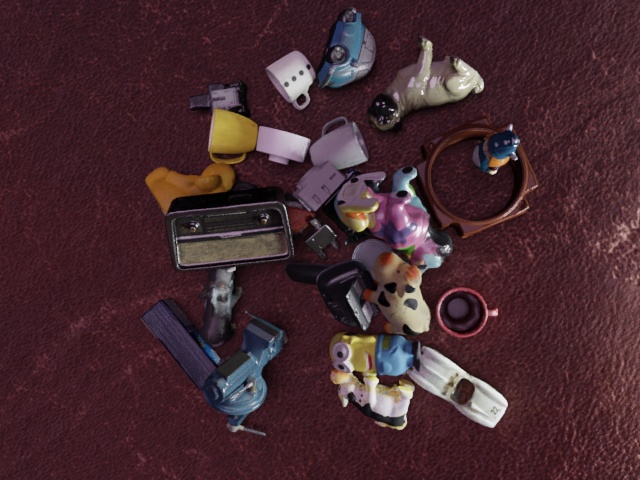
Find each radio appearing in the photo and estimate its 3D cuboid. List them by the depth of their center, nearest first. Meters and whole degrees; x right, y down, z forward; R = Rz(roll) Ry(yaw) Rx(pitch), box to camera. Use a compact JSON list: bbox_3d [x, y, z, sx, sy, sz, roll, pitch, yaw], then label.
[{"bbox_3d":[-0.168,-0.021,1.011,0.230,0.073,0.130,-7,120,-4],"label":"radio"}]

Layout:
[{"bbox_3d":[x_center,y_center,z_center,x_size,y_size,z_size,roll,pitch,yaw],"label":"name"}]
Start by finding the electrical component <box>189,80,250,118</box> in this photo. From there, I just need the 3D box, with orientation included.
[{"bbox_3d":[-0.212,-0.290,1.138,0.119,0.047,0.074,-10,87,8],"label":"electrical component"}]

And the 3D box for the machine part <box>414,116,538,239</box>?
[{"bbox_3d":[0.296,-0.120,1.037,0.201,0.087,0.201,-23,85,6],"label":"machine part"}]

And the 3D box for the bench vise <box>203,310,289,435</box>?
[{"bbox_3d":[-0.148,0.278,1.065,0.129,0.224,0.240,19,121,13],"label":"bench vise"}]

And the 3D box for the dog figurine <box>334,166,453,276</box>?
[{"bbox_3d":[0.142,-0.015,1.006,0.192,0.108,0.219,-8,127,20],"label":"dog figurine"}]

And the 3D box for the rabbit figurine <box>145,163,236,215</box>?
[{"bbox_3d":[-0.247,-0.107,1.090,0.173,0.162,0.121,-29,112,-20],"label":"rabbit figurine"}]

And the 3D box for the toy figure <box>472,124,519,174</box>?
[{"bbox_3d":[0.299,-0.150,0.917,0.058,0.154,0.064,-35,85,3],"label":"toy figure"}]

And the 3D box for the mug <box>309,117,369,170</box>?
[{"bbox_3d":[0.031,-0.191,1.085,0.107,0.080,0.109,-22,75,15],"label":"mug"}]

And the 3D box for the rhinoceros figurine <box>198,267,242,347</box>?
[{"bbox_3d":[-0.210,0.120,1.093,0.073,0.112,0.190,10,98,11],"label":"rhinoceros figurine"}]

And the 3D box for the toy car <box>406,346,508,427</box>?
[{"bbox_3d":[0.263,0.283,1.043,0.202,0.056,0.073,32,93,8],"label":"toy car"}]

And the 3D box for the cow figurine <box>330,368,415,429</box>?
[{"bbox_3d":[0.096,0.310,1.064,0.167,0.068,0.098,13,96,10],"label":"cow figurine"}]

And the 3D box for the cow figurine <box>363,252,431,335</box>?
[{"bbox_3d":[0.150,0.101,0.987,0.127,0.194,0.085,4,46,41],"label":"cow figurine"}]

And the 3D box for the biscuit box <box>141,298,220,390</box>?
[{"bbox_3d":[-0.282,0.217,1.125,0.063,0.059,0.203,-41,83,4],"label":"biscuit box"}]

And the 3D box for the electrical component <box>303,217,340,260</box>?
[{"bbox_3d":[-0.002,-0.003,1.086,0.063,0.021,0.094,-40,123,4],"label":"electrical component"}]

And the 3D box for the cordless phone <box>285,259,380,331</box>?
[{"bbox_3d":[0.019,0.104,1.078,0.184,0.146,0.089,5,47,37],"label":"cordless phone"}]

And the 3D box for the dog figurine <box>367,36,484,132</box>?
[{"bbox_3d":[0.204,-0.276,1.061,0.172,0.121,0.190,34,107,11],"label":"dog figurine"}]

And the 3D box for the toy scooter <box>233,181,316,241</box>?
[{"bbox_3d":[-0.104,-0.038,1.100,0.184,0.075,0.135,14,91,12],"label":"toy scooter"}]

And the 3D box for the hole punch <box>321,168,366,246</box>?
[{"bbox_3d":[0.069,-0.072,1.079,0.142,0.092,0.115,-45,108,2],"label":"hole punch"}]

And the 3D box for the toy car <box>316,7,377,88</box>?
[{"bbox_3d":[0.060,-0.374,1.081,0.103,0.109,0.161,20,79,-14],"label":"toy car"}]

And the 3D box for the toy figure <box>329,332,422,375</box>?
[{"bbox_3d":[0.107,0.221,1.047,0.180,0.089,0.082,-2,85,13],"label":"toy figure"}]
